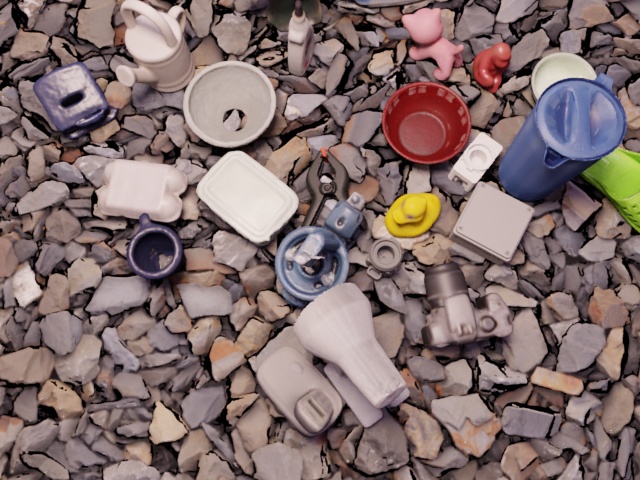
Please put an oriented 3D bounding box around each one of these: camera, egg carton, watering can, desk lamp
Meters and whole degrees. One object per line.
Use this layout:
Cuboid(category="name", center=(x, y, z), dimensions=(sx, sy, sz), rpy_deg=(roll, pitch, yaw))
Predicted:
Cuboid(category="camera", center=(0.235, 0.105, 0.952), dimensions=(0.143, 0.101, 0.137), rpy_deg=(-11, 76, -3))
Cuboid(category="egg carton", center=(-0.312, -0.086, 1.014), dimensions=(0.150, 0.069, 0.107), rpy_deg=(6, 76, 1))
Cuboid(category="watering can", center=(-0.292, -0.345, 1.013), dimensions=(0.101, 0.194, 0.173), rpy_deg=(7, 76, 2))
Cuboid(category="desk lamp", center=(0.059, 0.179, 0.876), dimensions=(0.118, 0.213, 0.203), rpy_deg=(-36, 79, -8))

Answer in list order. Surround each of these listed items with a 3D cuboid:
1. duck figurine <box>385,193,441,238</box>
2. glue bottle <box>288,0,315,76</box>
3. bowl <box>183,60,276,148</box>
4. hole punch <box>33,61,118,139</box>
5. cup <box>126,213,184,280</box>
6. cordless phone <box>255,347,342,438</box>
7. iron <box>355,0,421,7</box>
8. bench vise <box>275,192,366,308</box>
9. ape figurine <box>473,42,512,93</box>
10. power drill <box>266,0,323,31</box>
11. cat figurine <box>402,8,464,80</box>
Cuboid(category="duck figurine", center=(0.165, -0.052, 0.998), dimensions=(0.104, 0.086, 0.077), rpy_deg=(-26, 78, -6))
Cuboid(category="glue bottle", center=(-0.036, -0.371, 1.030), dimensions=(0.037, 0.173, 0.078), rpy_deg=(15, 77, 4))
Cuboid(category="bowl", center=(-0.160, -0.237, 1.048), dimensions=(0.167, 0.075, 0.167), rpy_deg=(0, 76, 0))
Cuboid(category="hole punch", center=(-0.444, -0.254, 1.044), dimensions=(0.109, 0.091, 0.101), rpy_deg=(-30, 78, -7))
Cuboid(category="cup", center=(-0.275, 0.017, 0.976), dimensions=(0.092, 0.095, 0.117), rpy_deg=(-21, 77, -5))
Cuboid(category="cordless phone", center=(-0.036, 0.234, 0.877), dimensions=(0.147, 0.185, 0.094), rpy_deg=(43, 80, 10))
Cuboid(category="iron", center=(0.162, -0.539, 1.088), dimensions=(0.258, 0.141, 0.118), rpy_deg=(-6, 76, -2))
Cuboid(category="bench vise", center=(-0.003, 0.000, 0.916), dimensions=(0.121, 0.220, 0.207), rpy_deg=(16, 77, 4))
Cuboid(category="ape figurine", center=(0.326, -0.331, 1.063), dimensions=(0.078, 0.092, 0.076), rpy_deg=(-31, 78, -7))
Cuboid(category="power drill", center=(-0.043, -0.478, 1.039), dimensions=(0.229, 0.208, 0.075), rpy_deg=(-15, 77, -4))
Cuboid(category="cat figurine", center=(0.212, -0.375, 1.061), dimensions=(0.127, 0.118, 0.067), rpy_deg=(39, 79, 9))
